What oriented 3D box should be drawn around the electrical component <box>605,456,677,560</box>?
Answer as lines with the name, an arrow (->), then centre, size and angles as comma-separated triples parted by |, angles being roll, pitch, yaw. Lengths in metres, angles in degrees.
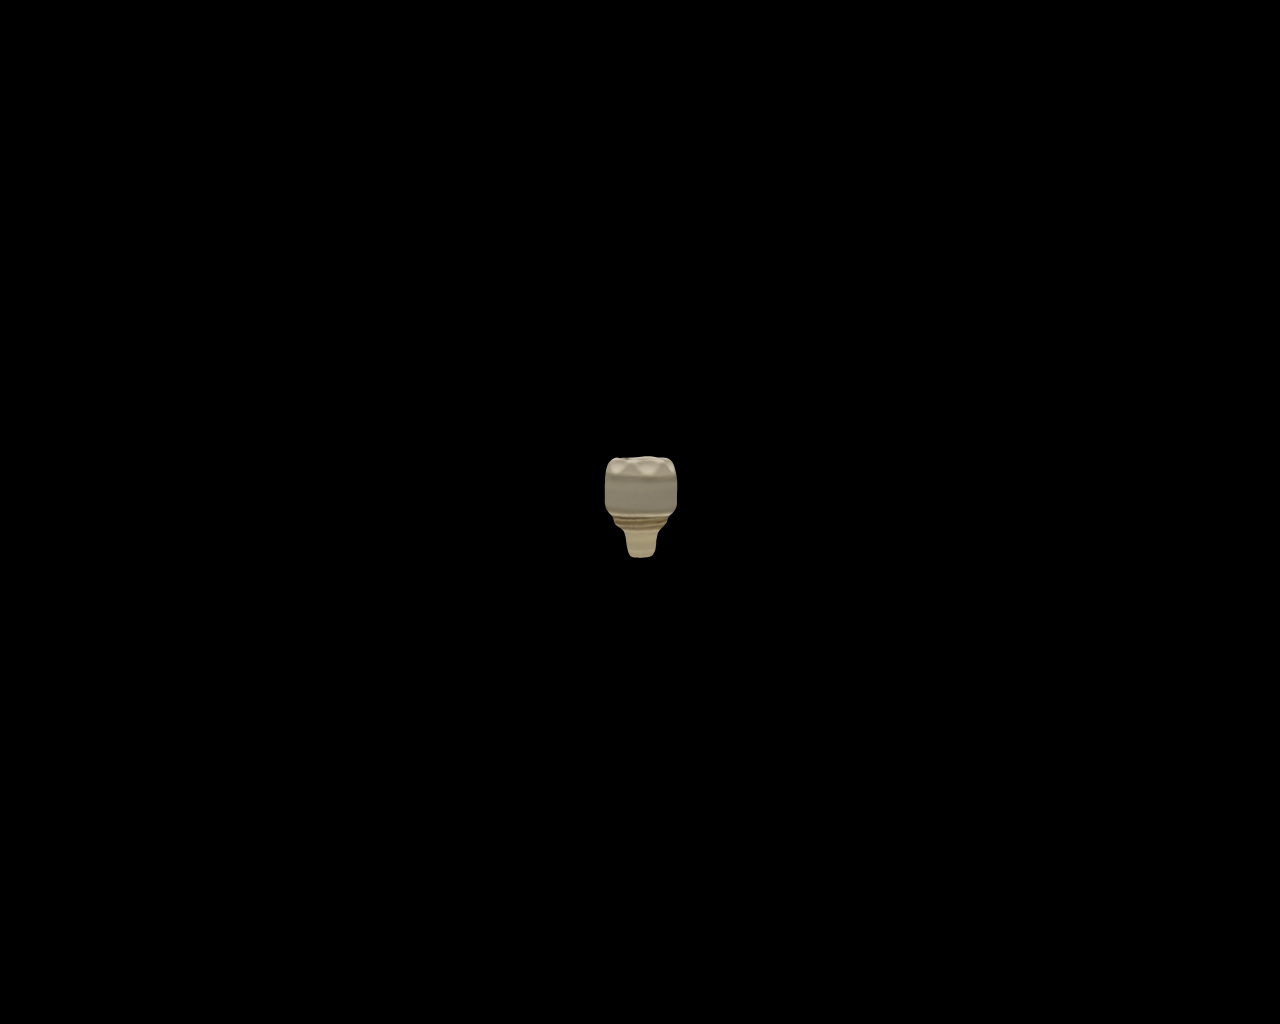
electrical component -> 0.001, -0.003, 0.650 | 0.043, 0.062, 0.043 | 0, 7, 0
